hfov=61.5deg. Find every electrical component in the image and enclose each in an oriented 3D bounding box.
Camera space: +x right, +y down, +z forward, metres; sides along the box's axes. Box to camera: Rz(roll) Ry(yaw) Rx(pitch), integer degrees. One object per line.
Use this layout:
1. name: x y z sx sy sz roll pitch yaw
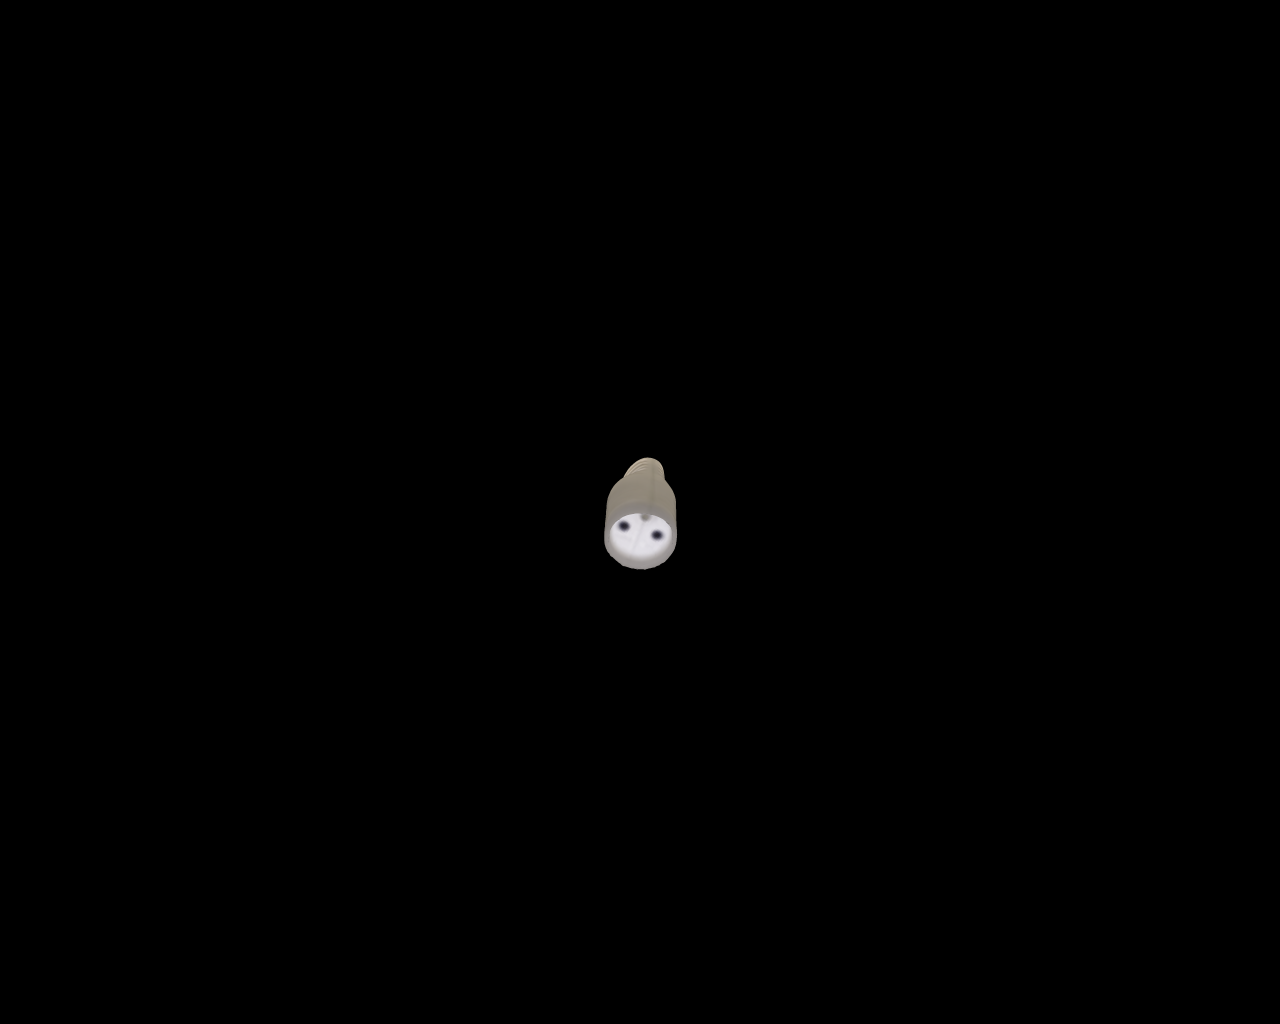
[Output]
1. electrical component: 0.001 -0.003 0.650 0.043 0.043 0.081 0 30 0
